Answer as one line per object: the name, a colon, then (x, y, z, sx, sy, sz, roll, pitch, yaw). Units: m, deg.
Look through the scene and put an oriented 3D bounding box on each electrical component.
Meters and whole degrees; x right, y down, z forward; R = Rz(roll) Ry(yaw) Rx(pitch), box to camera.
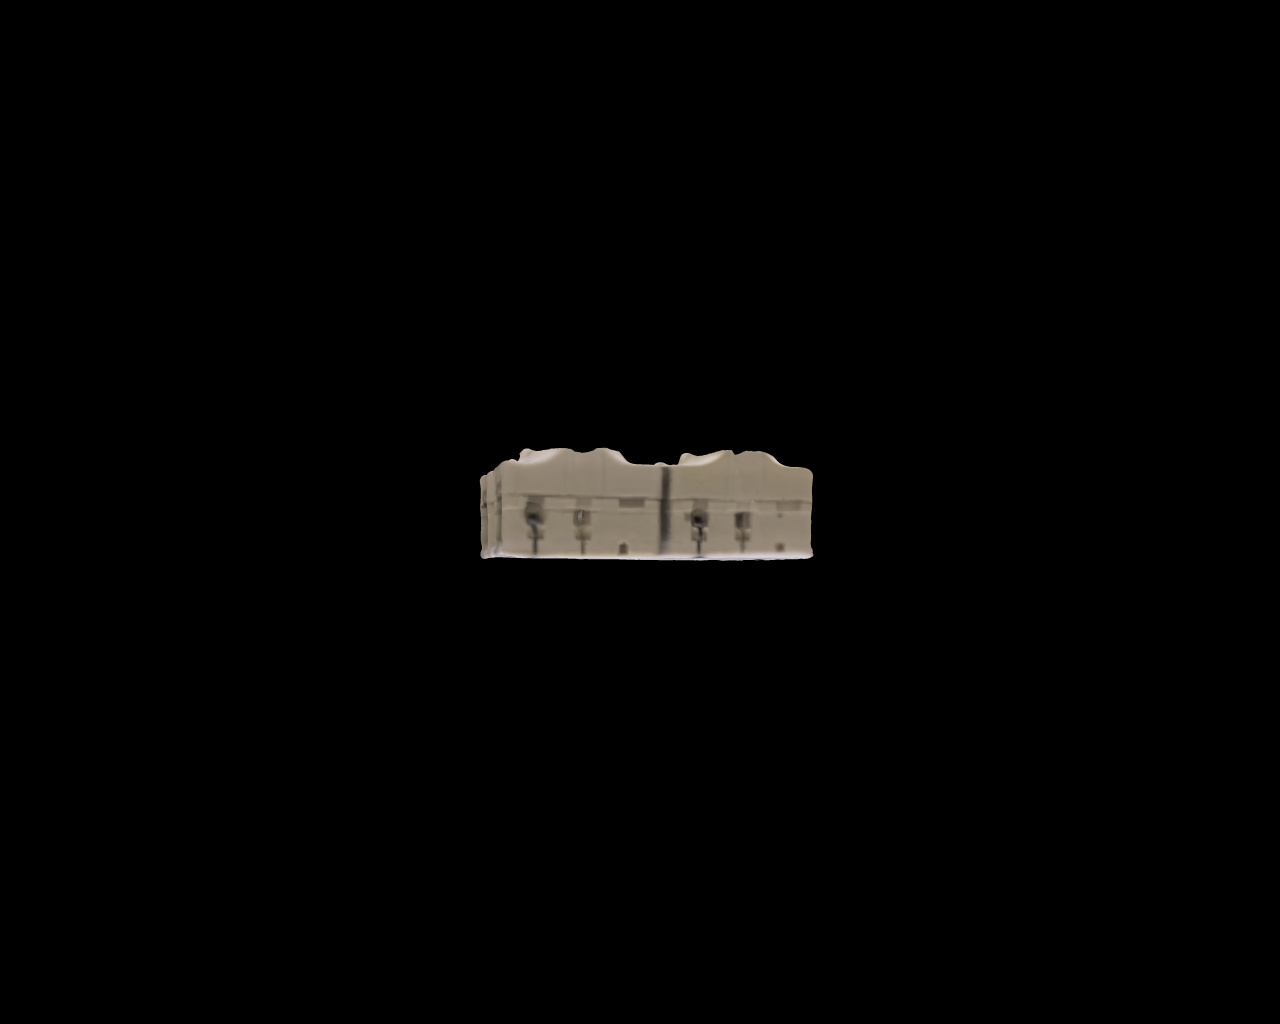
electrical component: (0.001, -0.003, 0.650, 0.186, 0.060, 0.105, 1, -3, -15)
